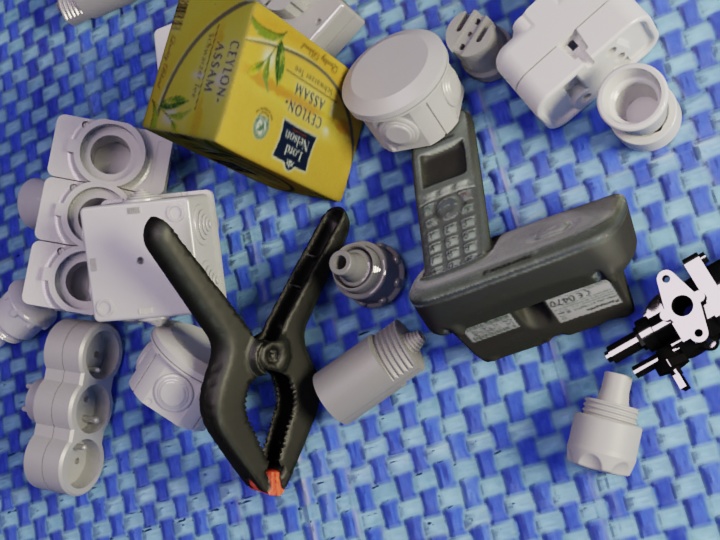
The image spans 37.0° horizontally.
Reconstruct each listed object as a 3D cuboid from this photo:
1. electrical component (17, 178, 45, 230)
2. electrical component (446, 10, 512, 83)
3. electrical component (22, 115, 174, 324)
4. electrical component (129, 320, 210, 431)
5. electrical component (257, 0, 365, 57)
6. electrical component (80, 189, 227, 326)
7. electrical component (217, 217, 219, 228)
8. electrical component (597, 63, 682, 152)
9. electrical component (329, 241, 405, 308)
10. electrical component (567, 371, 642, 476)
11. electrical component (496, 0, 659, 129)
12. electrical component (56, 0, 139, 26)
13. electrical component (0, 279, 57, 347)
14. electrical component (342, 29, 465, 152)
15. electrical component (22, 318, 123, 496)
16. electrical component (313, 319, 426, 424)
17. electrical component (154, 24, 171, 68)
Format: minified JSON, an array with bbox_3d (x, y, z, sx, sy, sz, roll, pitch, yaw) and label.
[{"bbox_3d":[-0.254,-0.056,0.911,0.055,0.045,0.045,1,80,26],"label":"electrical component"},{"bbox_3d":[0.085,-0.159,0.760,0.040,0.046,0.040,-6,77,26],"label":"electrical component"},{"bbox_3d":[-0.205,-0.038,0.850,0.089,0.062,0.150,10,84,-7],"label":"electrical component"},{"bbox_3d":[-0.128,0.077,0.802,0.080,0.080,0.051,41,104,27],"label":"electrical component"},{"bbox_3d":[-0.051,-0.209,0.821,0.047,0.076,0.083,-47,64,11],"label":"electrical component"},{"bbox_3d":[-0.150,-0.009,0.780,0.100,0.048,0.099,-5,96,12],"label":"electrical component"},{"bbox_3d":[-0.135,-0.033,0.834,0.044,0.065,0.044,1,97,12],"label":"electrical component"},{"bbox_3d":[0.182,-0.104,0.695,0.045,0.055,0.045,-5,78,26],"label":"electrical component"},{"bbox_3d":[0.000,0.000,0.762,0.048,0.062,0.048,-5,78,26],"label":"electrical component"},{"bbox_3d":[0.156,0.095,0.676,0.043,0.043,0.062,11,84,28],"label":"electrical component"},{"bbox_3d":[0.143,-0.151,0.725,0.095,0.054,0.059,-41,65,14],"label":"electrical component"},{"bbox_3d":[-0.230,-0.243,0.936,0.081,0.043,0.043,-16,73,24],"label":"electrical component"},{"bbox_3d":[-0.292,0.041,0.912,0.062,0.048,0.048,-39,66,22],"label":"electrical component"},{"bbox_3d":[0.032,-0.127,0.764,0.080,0.051,0.080,-18,48,22],"label":"electrical component"},{"bbox_3d":[-0.244,0.107,0.869,0.074,0.052,0.138,5,82,28],"label":"electrical component"},{"bbox_3d":[0.012,0.068,0.754,0.081,0.043,0.043,-36,66,16],"label":"electrical component"},{"bbox_3d":[-0.111,-0.157,0.856,0.100,0.048,0.099,-15,74,23],"label":"electrical component"}]
